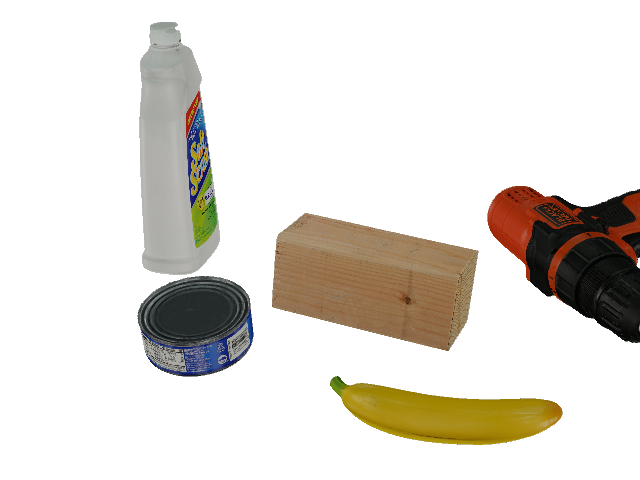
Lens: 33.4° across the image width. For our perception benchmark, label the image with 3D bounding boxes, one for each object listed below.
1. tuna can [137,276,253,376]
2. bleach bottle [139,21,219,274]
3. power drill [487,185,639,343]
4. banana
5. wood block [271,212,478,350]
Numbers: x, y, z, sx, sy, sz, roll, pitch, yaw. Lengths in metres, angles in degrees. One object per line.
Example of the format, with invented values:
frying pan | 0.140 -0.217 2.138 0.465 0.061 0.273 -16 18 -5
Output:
tuna can | -0.094 0.065 0.814 0.086 0.034 0.086 -4 33 2
bleach bottle | -0.153 -0.097 1.106 0.068 0.251 0.102 5 27 15
power drill | 0.232 0.000 0.731 0.187 0.057 0.185 -10 29 -18
banana | 0.103 0.140 0.882 0.198 0.037 0.069 8 29 4
wood block | 0.059 0.043 1.185 0.206 0.091 0.090 13 24 18
